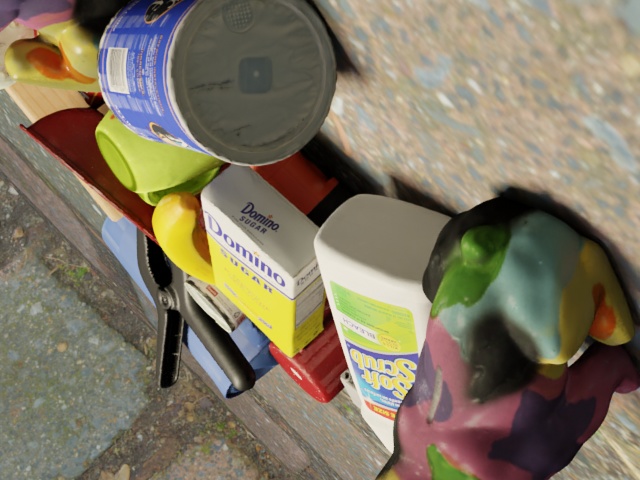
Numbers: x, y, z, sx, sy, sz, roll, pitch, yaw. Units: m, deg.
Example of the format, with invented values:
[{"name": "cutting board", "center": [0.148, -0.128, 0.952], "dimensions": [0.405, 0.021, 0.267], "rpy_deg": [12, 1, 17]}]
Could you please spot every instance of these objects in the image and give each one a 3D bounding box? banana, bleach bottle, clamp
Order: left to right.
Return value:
[{"name": "clamp", "center": [-0.148, 0.062, 1.090], "dimensions": [0.165, 0.036, 0.210], "rpy_deg": [-20, 91, 50]}, {"name": "banana", "center": [-0.102, 0.000, 0.895], "dimensions": [0.070, 0.037, 0.197], "rpy_deg": [1, 159, 17]}, {"name": "bleach bottle", "center": [0.065, 0.085, 0.746], "dimensions": [0.103, 0.068, 0.251], "rpy_deg": [21, 143, 32]}]

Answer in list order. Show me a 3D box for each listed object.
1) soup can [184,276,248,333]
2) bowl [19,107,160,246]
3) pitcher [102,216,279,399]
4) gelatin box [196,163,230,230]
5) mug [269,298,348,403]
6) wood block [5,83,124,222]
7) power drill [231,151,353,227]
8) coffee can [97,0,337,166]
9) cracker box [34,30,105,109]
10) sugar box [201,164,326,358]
[{"name": "soup can", "center": [-0.069, 0.030, 1.009], "dimensions": [0.068, 0.102, 0.068], "rpy_deg": [43, 166, 14]}, {"name": "bowl", "center": [-0.182, -0.066, 0.930], "dimensions": [0.162, 0.055, 0.162], "rpy_deg": [39, 174, 4]}, {"name": "pitcher", "center": [-0.126, 0.041, 1.166], "dimensions": [0.243, 0.149, 0.144], "rpy_deg": [47, -151, 13]}, {"name": "gelatin box", "center": [-0.100, -0.029, 0.999], "dimensions": [0.030, 0.073, 0.089], "rpy_deg": [42, 164, 14]}, {"name": "mug", "center": [0.004, 0.097, 1.021], "dimensions": [0.093, 0.081, 0.117], "rpy_deg": [39, 164, 26]}, {"name": "wood block", "center": [-0.234, -0.131, 1.044], "dimensions": [0.206, 0.090, 0.091], "rpy_deg": [55, 176, -29]}, {"name": "power drill", "center": [-0.006, 0.001, 0.853], "dimensions": [0.184, 0.057, 0.188], "rpy_deg": [48, 163, -3]}, {"name": "coffee can", "center": [-0.067, -0.104, 0.652], "dimensions": [0.102, 0.102, 0.140], "rpy_deg": [54, 164, -25]}, {"name": "cracker box", "center": [-0.226, -0.216, 0.866], "dimensions": [0.213, 0.072, 0.164], "rpy_deg": [48, 166, -9]}, {"name": "sugar box", "center": [-0.039, 0.019, 0.793], "dimensions": [0.093, 0.048, 0.176], "rpy_deg": [42, 164, 16]}]
